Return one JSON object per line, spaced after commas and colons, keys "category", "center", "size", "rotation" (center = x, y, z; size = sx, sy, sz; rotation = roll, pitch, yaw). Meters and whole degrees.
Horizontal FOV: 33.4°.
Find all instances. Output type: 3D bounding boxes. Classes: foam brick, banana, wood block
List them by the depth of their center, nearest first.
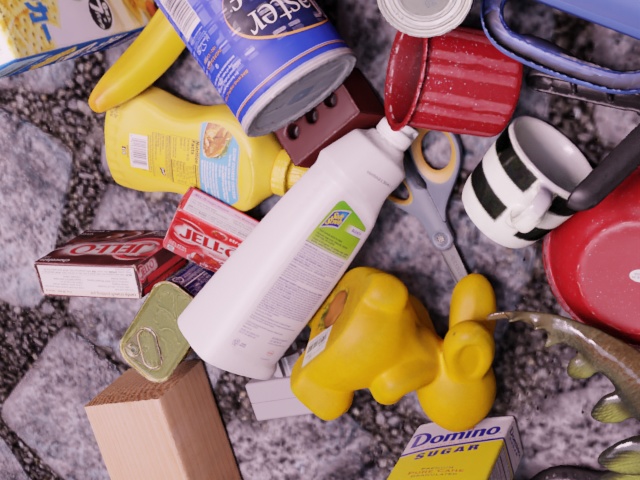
{"category": "foam brick", "center": [0.006, -0.102, 0.882], "size": [0.078, 0.051, 0.053], "rotation": [-39, 73, 28]}
{"category": "banana", "center": [-0.128, -0.189, 0.898], "size": [0.037, 0.069, 0.198], "rotation": [41, 107, 28]}
{"category": "wood block", "center": [-0.140, 0.232, 1.049], "size": [0.091, 0.090, 0.206], "rotation": [-11, 105, 25]}

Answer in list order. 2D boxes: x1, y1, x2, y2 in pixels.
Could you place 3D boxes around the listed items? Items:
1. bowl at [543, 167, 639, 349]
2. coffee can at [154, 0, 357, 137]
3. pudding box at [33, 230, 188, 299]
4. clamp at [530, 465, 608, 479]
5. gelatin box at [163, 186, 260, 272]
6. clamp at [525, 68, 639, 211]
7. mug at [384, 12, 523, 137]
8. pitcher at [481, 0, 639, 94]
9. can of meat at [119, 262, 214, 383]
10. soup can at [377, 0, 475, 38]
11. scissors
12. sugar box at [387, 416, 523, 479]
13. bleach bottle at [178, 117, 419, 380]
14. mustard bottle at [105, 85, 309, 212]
{"category": "bowl", "center": [0.250, 0.021, 0.831], "size": [0.162, 0.055, 0.162], "rotation": [7, 111, 20]}
{"category": "coffee can", "center": [-0.053, -0.164, 0.811], "size": [0.103, 0.102, 0.140], "rotation": [-39, 82, 29]}
{"category": "pudding box", "center": [-0.193, 0.021, 0.994], "size": [0.114, 0.089, 0.039], "rotation": [-1, 109, 24]}
{"category": "clamp", "center": [0.248, 0.223, 0.914], "size": [0.210, 0.036, 0.164], "rotation": [-7, 104, 20]}
{"category": "gelatin box", "center": [-0.090, -0.001, 0.950], "size": [0.089, 0.030, 0.073], "rotation": [27, 147, -5]}
{"category": "clamp", "center": [0.241, -0.084, 0.772], "size": [0.171, 0.039, 0.120], "rotation": [-8, 73, 11]}
{"category": "mug", "center": [0.104, -0.134, 0.807], "size": [0.081, 0.093, 0.117], "rotation": [7, 109, -13]}
{"category": "pitcher", "center": [0.236, -0.182, 0.724], "size": [0.243, 0.144, 0.149], "rotation": [27, 142, 9]}
{"category": "can of meat", "center": [-0.128, 0.070, 0.988], "size": [0.057, 0.083, 0.102], "rotation": [38, 118, 6]}
{"category": "soup can", "center": [0.076, -0.193, 0.742], "size": [0.068, 0.102, 0.068], "rotation": [5, 129, 6]}
{"category": "scissors", "center": [0.113, -0.019, 0.895], "size": [0.096, 0.016, 0.202], "rotation": [-39, 91, 29]}
{"category": "sugar box", "center": [0.105, 0.206, 0.888], "size": [0.093, 0.176, 0.048], "rotation": [-10, 107, 25]}
{"category": "bleach bottle", "center": [-0.006, 0.001, 0.885], "size": [0.251, 0.102, 0.068], "rotation": [-50, 54, 12]}
{"category": "mustard bottle", "center": [-0.093, -0.074, 0.936], "size": [0.192, 0.058, 0.096], "rotation": [15, 122, 17]}
